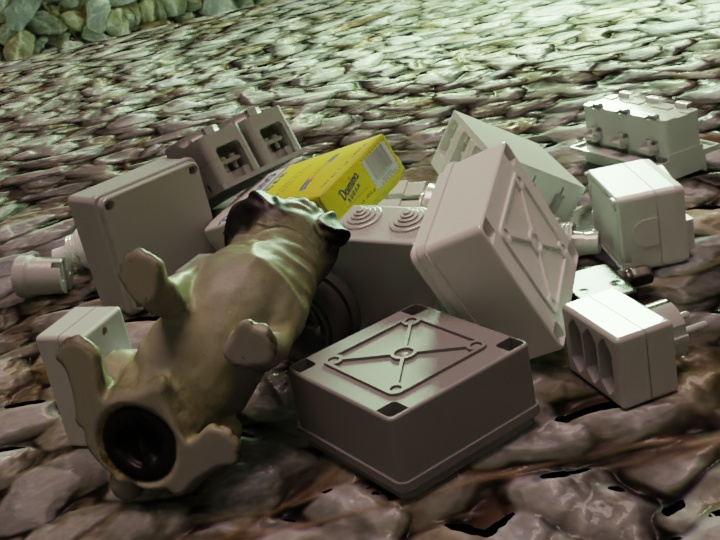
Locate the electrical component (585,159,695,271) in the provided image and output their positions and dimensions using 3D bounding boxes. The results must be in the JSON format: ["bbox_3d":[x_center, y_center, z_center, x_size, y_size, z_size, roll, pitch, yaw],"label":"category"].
[{"bbox_3d":[0.217,-0.046,0.839,0.061,0.061,0.096,-12,22,0],"label":"electrical component"}]

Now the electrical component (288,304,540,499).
[{"bbox_3d":[0.031,0.074,0.644,0.109,0.056,0.109,-25,25,-30],"label":"electrical component"}]

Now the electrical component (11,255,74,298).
[{"bbox_3d":[-0.297,0.006,1.006,0.046,0.040,0.040,-2,23,8],"label":"electrical component"}]

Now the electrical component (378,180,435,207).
[{"bbox_3d":[0.050,-0.052,0.957,0.055,0.048,0.066,-1,44,23],"label":"electrical component"}]

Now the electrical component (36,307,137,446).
[{"bbox_3d":[-0.161,0.071,0.713,0.076,0.083,0.047,-1,23,23],"label":"electrical component"}]

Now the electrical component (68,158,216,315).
[{"bbox_3d":[-0.186,-0.032,0.948,0.056,0.108,0.109,8,28,45],"label":"electrical component"}]

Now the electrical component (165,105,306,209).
[{"bbox_3d":[-0.154,-0.095,1.058,0.105,0.060,0.186,-31,5,-40],"label":"electrical component"}]

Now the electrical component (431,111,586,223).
[{"bbox_3d":[0.123,-0.079,0.936,0.089,0.061,0.150,19,17,-13],"label":"electrical component"}]

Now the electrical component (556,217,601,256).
[{"bbox_3d":[0.154,-0.019,0.831,0.062,0.043,0.043,-3,23,20],"label":"electrical component"}]

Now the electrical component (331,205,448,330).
[{"bbox_3d":[0.028,0.001,0.772,0.100,0.099,0.048,5,39,36],"label":"electrical component"}]

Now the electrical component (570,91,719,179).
[{"bbox_3d":[0.265,-0.128,1.015,0.079,0.063,0.121,-20,23,-20],"label":"electrical component"}]

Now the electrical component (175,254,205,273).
[{"bbox_3d":[-0.101,0.007,0.889,0.066,0.047,0.077,0,24,27],"label":"electrical component"}]

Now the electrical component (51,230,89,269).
[{"bbox_3d":[-0.270,-0.021,1.052,0.062,0.048,0.048,-17,21,5],"label":"electrical component"}]

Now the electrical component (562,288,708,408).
[{"bbox_3d":[0.176,0.041,0.663,0.077,0.047,0.066,-17,22,-14],"label":"electrical component"}]

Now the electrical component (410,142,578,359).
[{"bbox_3d":[0.093,-0.010,0.714,0.056,0.108,0.108,-22,27,31],"label":"electrical component"}]
